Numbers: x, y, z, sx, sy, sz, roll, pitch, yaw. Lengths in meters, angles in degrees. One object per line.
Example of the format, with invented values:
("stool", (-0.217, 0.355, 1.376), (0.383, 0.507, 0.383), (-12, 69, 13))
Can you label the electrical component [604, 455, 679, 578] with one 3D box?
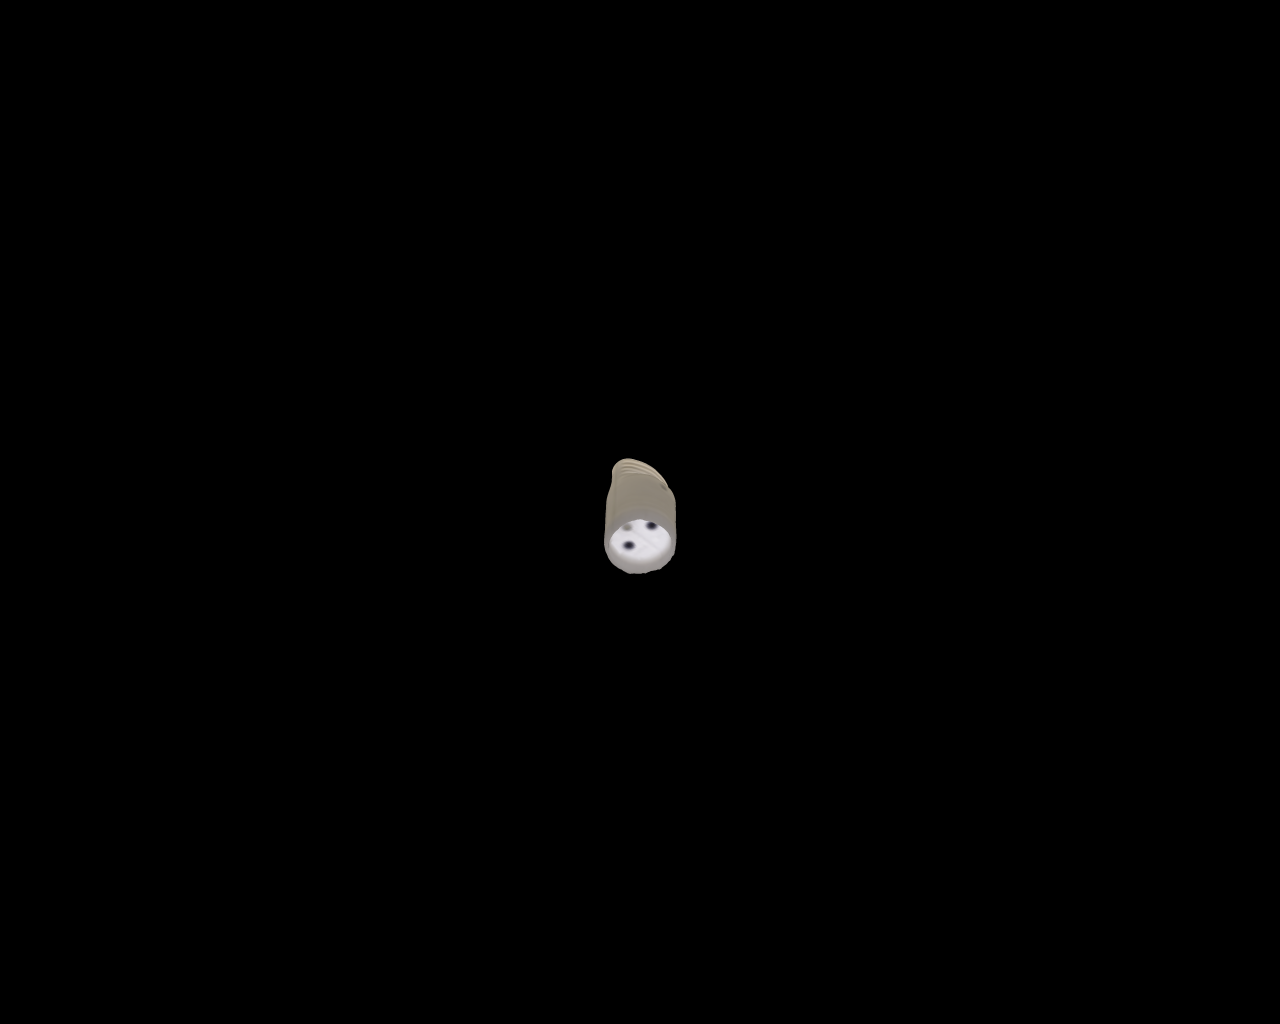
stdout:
("electrical component", (0.001, -0.003, 0.650), (0.043, 0.043, 0.081), (0, 36, 0))
